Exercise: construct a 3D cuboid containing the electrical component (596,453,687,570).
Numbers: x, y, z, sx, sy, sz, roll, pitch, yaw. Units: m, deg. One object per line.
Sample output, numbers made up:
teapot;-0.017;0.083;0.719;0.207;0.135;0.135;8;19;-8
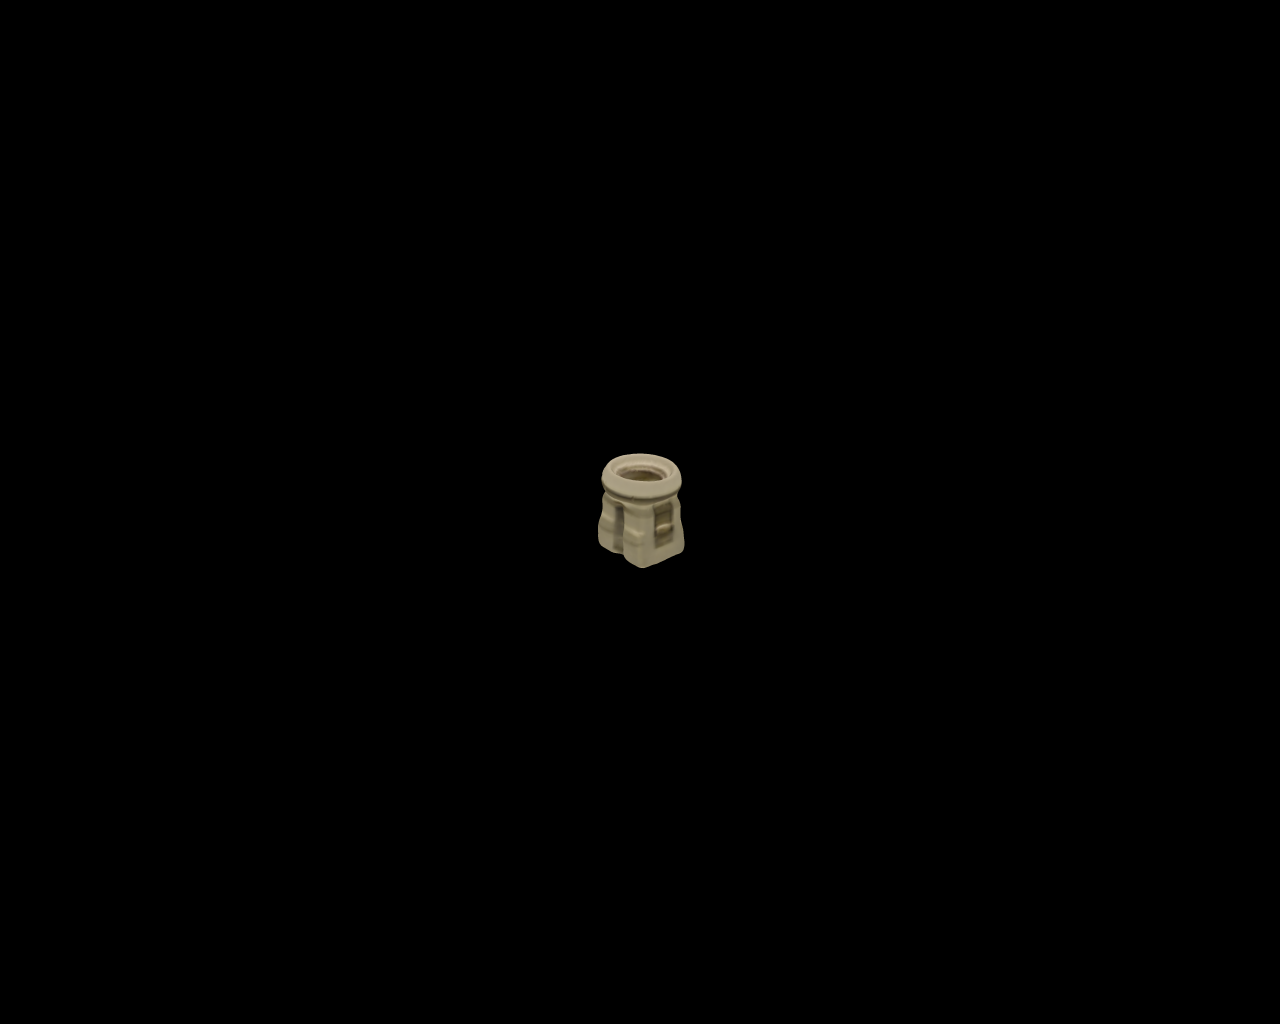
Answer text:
electrical component;0.001;-0.003;0.650;0.048;0.055;0.066;-21;33;-36
